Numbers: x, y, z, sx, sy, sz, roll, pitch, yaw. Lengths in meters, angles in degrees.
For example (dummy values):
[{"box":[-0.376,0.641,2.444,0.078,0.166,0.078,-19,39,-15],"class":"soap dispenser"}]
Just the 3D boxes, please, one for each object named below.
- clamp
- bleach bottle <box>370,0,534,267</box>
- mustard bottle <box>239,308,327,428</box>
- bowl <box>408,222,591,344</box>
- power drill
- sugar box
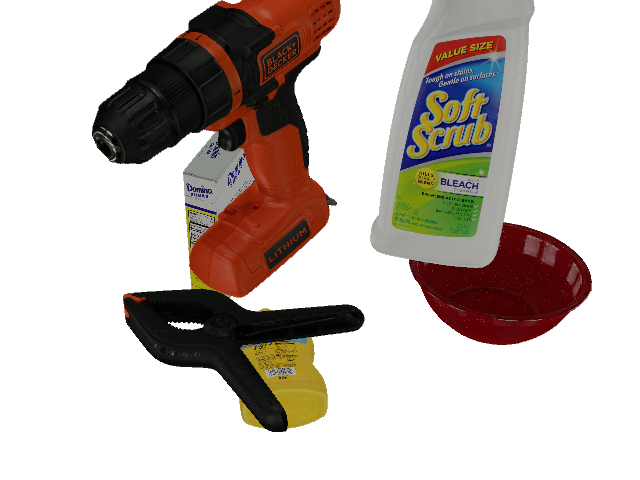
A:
[{"box":[-0.075,0.080,0.933,0.210,0.036,0.164,19,36,26],"class":"clamp"},{"box":[0.096,-0.108,0.779,0.103,0.251,0.068,9,26,13],"class":"bleach bottle"},{"box":[-0.053,0.137,1.236,0.096,0.058,0.191,-7,31,-7],"class":"mustard bottle"},{"box":[0.157,0.045,0.959,0.162,0.055,0.162,3,32,-2],"class":"bowl"},{"box":[-0.054,-0.054,0.658,0.057,0.188,0.184,31,55,28],"class":"power drill"},{"box":[-0.106,-0.025,1.143,0.048,0.176,0.093,14,42,17],"class":"sugar box"}]
